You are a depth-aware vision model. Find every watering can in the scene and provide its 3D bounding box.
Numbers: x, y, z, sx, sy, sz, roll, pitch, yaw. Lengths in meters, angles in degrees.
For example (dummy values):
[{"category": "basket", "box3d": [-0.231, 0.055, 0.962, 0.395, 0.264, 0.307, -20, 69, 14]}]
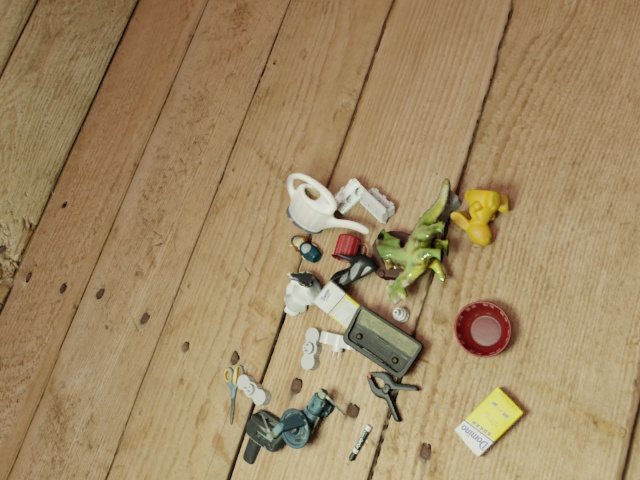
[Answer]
[{"category": "watering can", "box3d": [0.006, -0.092, 1.826, 0.349, 0.219, 0.106, 42, 53, 7]}]

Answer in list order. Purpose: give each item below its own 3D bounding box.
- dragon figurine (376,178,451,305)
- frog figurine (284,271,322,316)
[{"category": "dragon figurine", "box3d": [0.285, 0.005, 1.623, 0.242, 0.121, 0.416, 0, 72, 27]}, {"category": "frog figurine", "box3d": [-0.062, 0.196, 1.818, 0.138, 0.124, 0.156, 18, 118, 25]}]
